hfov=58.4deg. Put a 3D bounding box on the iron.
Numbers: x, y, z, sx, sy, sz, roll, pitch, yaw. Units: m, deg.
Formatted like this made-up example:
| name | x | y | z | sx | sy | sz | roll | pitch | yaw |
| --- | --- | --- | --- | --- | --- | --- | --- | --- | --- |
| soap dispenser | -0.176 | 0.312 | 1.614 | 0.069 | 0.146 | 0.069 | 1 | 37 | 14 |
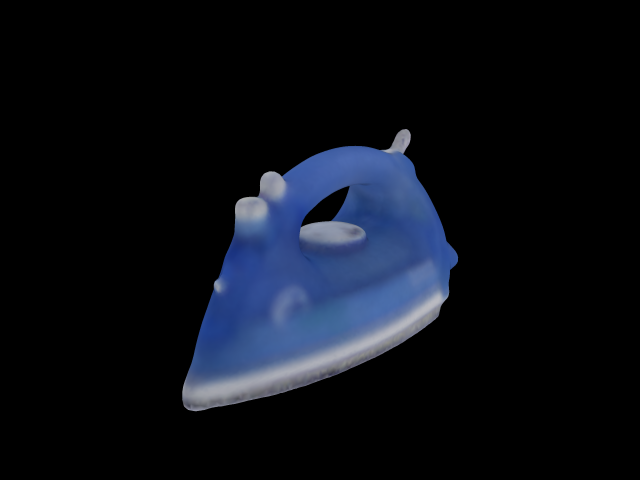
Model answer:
| name | x | y | z | sx | sy | sz | roll | pitch | yaw |
| --- | --- | --- | --- | --- | --- | --- | --- | --- | --- |
| iron | 0.004 | 0.001 | 0.400 | 0.118 | 0.141 | 0.259 | 11 | 19 | 34 |
